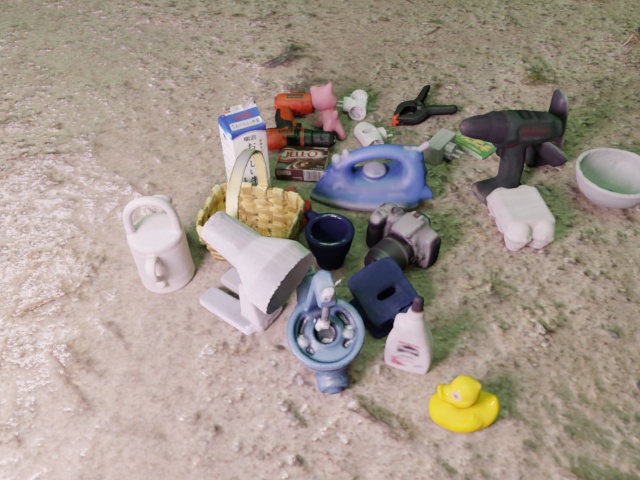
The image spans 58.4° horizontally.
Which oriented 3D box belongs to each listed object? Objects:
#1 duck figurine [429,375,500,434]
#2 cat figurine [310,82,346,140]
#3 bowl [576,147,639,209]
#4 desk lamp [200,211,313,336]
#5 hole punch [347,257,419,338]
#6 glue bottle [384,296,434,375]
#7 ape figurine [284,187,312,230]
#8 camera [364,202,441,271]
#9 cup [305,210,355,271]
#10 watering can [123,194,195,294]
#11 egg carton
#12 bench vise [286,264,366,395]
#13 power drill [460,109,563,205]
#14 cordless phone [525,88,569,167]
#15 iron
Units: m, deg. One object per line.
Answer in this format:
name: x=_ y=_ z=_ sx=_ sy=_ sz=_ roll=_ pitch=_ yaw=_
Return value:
duck figurine: x=0.218 y=0.236 z=0.853 sx=0.104 sy=0.086 sz=0.077 roll=1 pitch=45 yaw=3
cat figurine: x=0.019 y=-0.319 z=1.382 sx=0.067 sy=0.118 sz=0.127 roll=-13 pitch=47 yaw=-12
bowl: x=0.615 y=-0.118 z=1.205 sx=0.167 sy=0.075 sz=0.167 roll=0 pitch=45 yaw=1
desk lamp: x=-0.114 y=0.060 z=0.942 sx=0.202 sy=0.214 sz=0.118 roll=26 pitch=51 yaw=24
hole punch: x=0.111 y=0.097 z=0.988 sx=0.109 sy=0.091 sz=0.100 roll=-29 pitch=51 yaw=-25
glue bottle: x=0.142 y=0.143 z=0.884 sx=0.078 sy=0.173 sz=0.037 roll=10 pitch=46 yaw=11
ape figurine: x=-0.056 y=-0.068 z=1.153 sx=0.077 sy=0.092 sz=0.076 roll=2 pitch=45 yaw=3
camera: x=0.136 y=0.003 z=1.074 sx=0.142 sy=0.101 sz=0.137 roll=34 pitch=55 yaw=30
cup: x=0.010 y=0.004 z=1.079 sx=0.092 sy=0.095 sz=0.117 roll=-29 pitch=52 yaw=-25
watering can: x=-0.293 y=-0.008 z=1.025 sx=0.101 sy=0.194 sz=0.172 roll=-19 pitch=48 yaw=-17
egg carton: x=0.400 y=-0.046 z=1.140 sx=0.107 sy=0.069 sz=0.150 roll=-7 pitch=46 yaw=-5
bench vise: x=-0.010 y=0.107 z=0.889 sx=0.122 sy=0.220 sz=0.206 roll=-24 pitch=49 yaw=-21
power drill: x=0.376 y=-0.176 z=1.171 sx=0.230 sy=0.208 sz=0.075 roll=-15 pitch=47 yaw=-13
cordless phone: x=0.508 y=-0.269 z=1.278 sx=0.094 sy=0.185 sz=0.147 roll=-8 pitch=46 yaw=-7
iron: x=0.106 y=-0.143 z=1.190 sx=0.258 sy=0.141 sz=0.118 roll=-2 pitch=45 yaw=-1
